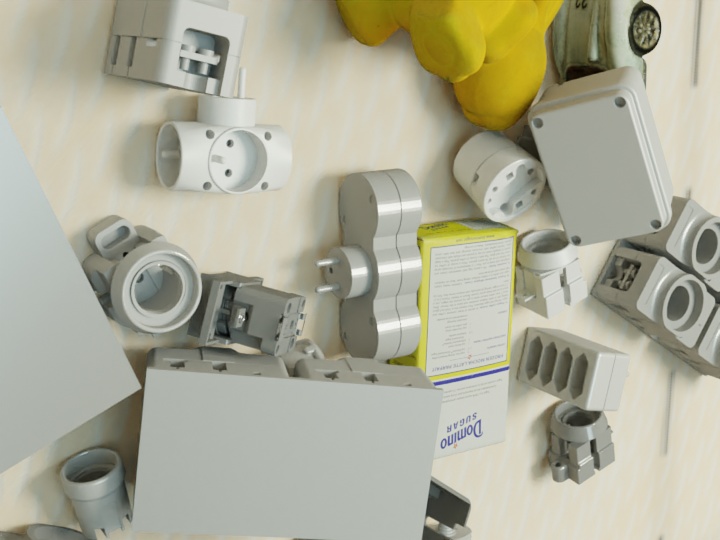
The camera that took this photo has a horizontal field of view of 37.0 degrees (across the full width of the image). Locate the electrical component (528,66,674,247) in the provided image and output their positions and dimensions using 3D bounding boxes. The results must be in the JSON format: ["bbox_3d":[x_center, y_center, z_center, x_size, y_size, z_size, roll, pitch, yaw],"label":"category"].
[{"bbox_3d":[0.175,-0.080,0.776,0.113,0.078,0.057,68,28,-20],"label":"electrical component"}]

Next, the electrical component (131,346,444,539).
[{"bbox_3d":[-0.049,0.113,0.703,0.186,0.060,0.105,5,101,-11],"label":"electrical component"}]

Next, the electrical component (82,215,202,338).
[{"bbox_3d":[-0.134,0.007,0.671,0.058,0.057,0.078,-35,118,-21],"label":"electrical component"}]

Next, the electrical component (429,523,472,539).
[{"bbox_3d":[0.068,0.238,0.868,0.043,0.043,0.081,-7,105,-32],"label":"electrical component"}]

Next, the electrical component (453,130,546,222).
[{"bbox_3d":[0.102,-0.071,0.801,0.055,0.047,0.055,-20,136,-21],"label":"electrical component"}]

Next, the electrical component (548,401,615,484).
[{"bbox_3d":[0.189,0.144,0.923,0.066,0.048,0.055,-26,123,-26],"label":"electrical component"}]

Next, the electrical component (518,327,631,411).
[{"bbox_3d":[0.188,0.081,0.882,0.076,0.083,0.047,7,98,-34],"label":"electrical component"}]

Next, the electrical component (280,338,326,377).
[{"bbox_3d":[-0.054,0.077,0.749,0.062,0.048,0.048,-15,110,-22],"label":"electrical component"}]

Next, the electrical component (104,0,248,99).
[{"bbox_3d":[-0.109,-0.136,0.631,0.050,0.089,0.055,8,97,-34],"label":"electrical component"}]

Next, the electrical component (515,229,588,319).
[{"bbox_3d":[0.152,0.001,0.863,0.066,0.048,0.055,-27,123,-25],"label":"electrical component"}]

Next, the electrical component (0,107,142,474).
[{"bbox_3d":[-0.219,0.011,0.615,0.105,0.060,0.186,-32,117,-23],"label":"electrical component"}]

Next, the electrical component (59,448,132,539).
[{"bbox_3d":[-0.169,0.145,0.694,0.040,0.040,0.046,-23,119,-27],"label":"electrical component"}]

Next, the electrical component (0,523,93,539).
[{"bbox_3d":[-0.144,0.220,0.688,0.186,0.105,0.060,21,90,-35],"label":"electrical component"}]

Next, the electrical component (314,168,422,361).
[{"bbox_3d":[0.000,0.000,0.759,0.074,0.052,0.138,-9,107,-32],"label":"electrical component"}]

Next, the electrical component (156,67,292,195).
[{"bbox_3d":[-0.085,-0.090,0.685,0.077,0.044,0.079,-3,104,-32],"label":"electrical component"}]

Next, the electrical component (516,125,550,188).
[{"bbox_3d":[0.142,-0.098,0.834,0.040,0.040,0.078,8,97,-34],"label":"electrical component"}]

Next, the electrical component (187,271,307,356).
[{"bbox_3d":[-0.072,0.029,0.704,0.081,0.064,0.042,-7,110,-75],"label":"electrical component"}]

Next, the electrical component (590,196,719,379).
[{"bbox_3d":[0.304,0.021,0.957,0.186,0.060,0.105,31,84,-34],"label":"electrical component"}]
